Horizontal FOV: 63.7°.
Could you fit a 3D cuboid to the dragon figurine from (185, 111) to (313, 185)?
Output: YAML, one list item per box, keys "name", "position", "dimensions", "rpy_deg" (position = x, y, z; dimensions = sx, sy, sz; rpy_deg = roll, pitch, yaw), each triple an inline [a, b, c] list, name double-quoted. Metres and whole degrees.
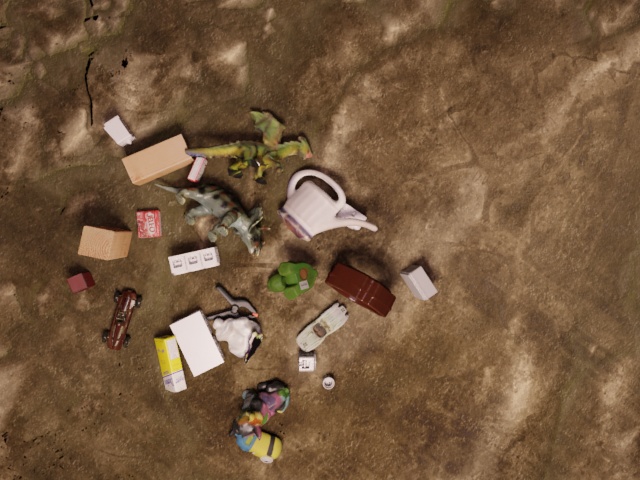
- name: "dragon figurine"
  position: [-0.221, -0.330, 1.732]
  dimensions: [0.409, 0.248, 0.120]
  rpy_deg: [16, -28, -10]

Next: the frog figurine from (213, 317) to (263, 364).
- name: "frog figurine"
  position: [-0.277, 0.313, 1.709]
  dimensions: [0.160, 0.134, 0.124]
  rpy_deg: [24, 33, 21]

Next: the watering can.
- name: "watering can"
  position: [0.005, -0.086, 1.715]
  dimensions: [0.351, 0.225, 0.103]
  rpy_deg: [44, -2, 20]
